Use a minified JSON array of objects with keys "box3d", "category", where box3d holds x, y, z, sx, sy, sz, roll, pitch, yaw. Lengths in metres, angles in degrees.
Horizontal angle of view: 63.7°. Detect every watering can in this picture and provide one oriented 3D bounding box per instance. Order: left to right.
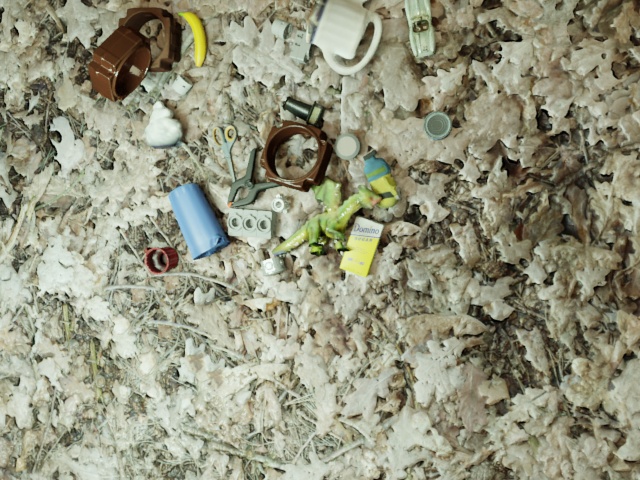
[{"box3d":[0.089,-0.677,1.553,0.224,0.104,0.347,20,91,-5],"category":"watering can"}]

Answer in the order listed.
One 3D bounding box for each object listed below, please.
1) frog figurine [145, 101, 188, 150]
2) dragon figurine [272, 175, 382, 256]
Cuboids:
[{"box3d":[-0.531,-0.387,1.737,0.137,0.124,0.158,0,107,34],"category":"frog figurine"},{"box3d":[0.005,-0.082,1.633,0.408,0.121,0.246,-7,72,32],"category":"dragon figurine"}]
